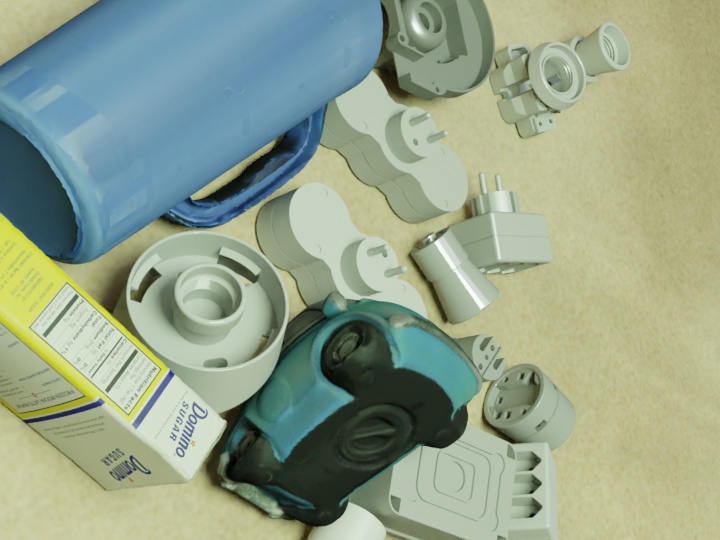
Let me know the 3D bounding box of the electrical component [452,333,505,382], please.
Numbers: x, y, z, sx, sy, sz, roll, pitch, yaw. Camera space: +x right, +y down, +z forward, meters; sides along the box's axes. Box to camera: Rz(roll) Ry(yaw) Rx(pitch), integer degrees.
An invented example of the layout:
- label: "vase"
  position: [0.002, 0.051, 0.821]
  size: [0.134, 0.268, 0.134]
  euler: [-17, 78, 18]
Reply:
- label: "electrical component"
  position: [0.077, 0.066, 0.780]
  size: [0.040, 0.046, 0.040]
  euler: [13, 69, -39]

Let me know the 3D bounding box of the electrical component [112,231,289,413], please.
- label: "electrical component"
  position: [-0.091, 0.029, 0.608]
  size: [0.099, 0.064, 0.099]
  euler: [9, 55, -14]

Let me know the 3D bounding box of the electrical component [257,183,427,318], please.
- label: "electrical component"
  position: [0.000, 0.000, 0.713]
  size: [0.138, 0.074, 0.052]
  euler: [50, 50, -19]

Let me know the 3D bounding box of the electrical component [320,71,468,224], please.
- label: "electrical component"
  position: [0.031, -0.093, 0.768]
  size: [0.138, 0.074, 0.052]
  euler: [41, 54, -25]

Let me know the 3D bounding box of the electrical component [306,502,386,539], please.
- label: "electrical component"
  position: [-0.020, 0.187, 0.661]
  size: [0.043, 0.043, 0.081]
  euler: [47, 52, -21]

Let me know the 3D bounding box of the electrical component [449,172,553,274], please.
- label: "electrical component"
  position: [0.107, -0.039, 0.837]
  size: [0.066, 0.047, 0.076]
  euler: [0, 77, -42]

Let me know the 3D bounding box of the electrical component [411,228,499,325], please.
- label: "electrical component"
  position: [0.068, 0.002, 0.796]
  size: [0.044, 0.044, 0.065]
  euler: [-42, 101, -41]

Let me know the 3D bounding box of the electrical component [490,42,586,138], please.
- label: "electrical component"
  position: [0.151, -0.156, 0.900]
  size: [0.058, 0.057, 0.078]
  euler: [-18, 90, -35]

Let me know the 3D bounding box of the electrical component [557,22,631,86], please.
- label: "electrical component"
  position: [0.208, -0.192, 0.967]
  size: [0.045, 0.055, 0.045]
  euler: [14, 69, -39]

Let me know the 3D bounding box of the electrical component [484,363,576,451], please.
- label: "electrical component"
  position: [0.130, 0.106, 0.811]
  size: [0.047, 0.055, 0.055]
  euler: [41, 54, -30]

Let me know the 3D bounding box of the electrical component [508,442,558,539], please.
- label: "electrical component"
  position: [0.121, 0.173, 0.785]
  size: [0.076, 0.047, 0.065]
  euler: [62, 26, -50]

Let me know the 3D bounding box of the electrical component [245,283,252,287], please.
- label: "electrical component"
  position: [-0.081, 0.032, 0.659]
  size: [0.035, 0.035, 0.061]
  euler: [51, 48, -18]

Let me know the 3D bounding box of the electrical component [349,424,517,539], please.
- label: "electrical component"
  position: [0.045, 0.141, 0.723]
  size: [0.113, 0.057, 0.078]
  euler: [27, 61, -33]
